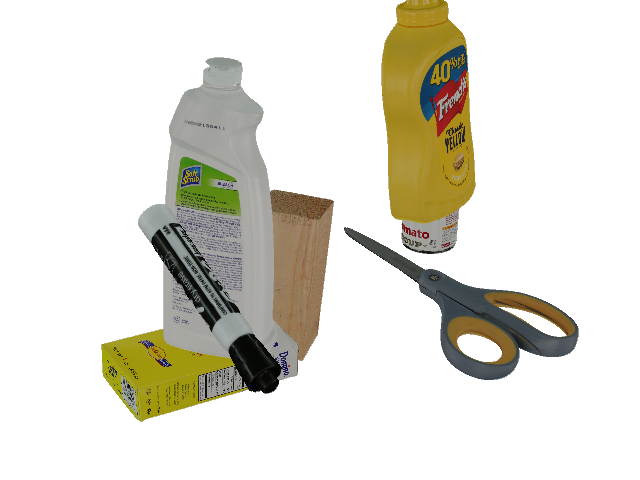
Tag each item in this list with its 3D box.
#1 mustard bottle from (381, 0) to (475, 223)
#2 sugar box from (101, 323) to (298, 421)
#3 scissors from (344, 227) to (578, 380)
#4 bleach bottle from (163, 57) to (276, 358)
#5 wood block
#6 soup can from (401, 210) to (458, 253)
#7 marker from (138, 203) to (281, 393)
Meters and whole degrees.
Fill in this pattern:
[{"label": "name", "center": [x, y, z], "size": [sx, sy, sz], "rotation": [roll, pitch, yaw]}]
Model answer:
[{"label": "mustard bottle", "center": [0.087, -0.117, 0.868], "size": [0.058, 0.191, 0.096], "rotation": [12, 31, 35]}, {"label": "sugar box", "center": [-0.119, 0.119, 1.068], "size": [0.175, 0.048, 0.093], "rotation": [-16, 32, -28]}, {"label": "scissors", "center": [0.073, 0.041, 0.719], "size": [0.202, 0.016, 0.096], "rotation": [20, 37, 31]}, {"label": "bleach bottle", "center": [-0.080, -0.026, 0.898], "size": [0.102, 0.251, 0.068], "rotation": [9, 24, 7]}, {"label": "wood block", "center": [-0.045, 0.046, 1.462], "size": [0.090, 0.206, 0.090], "rotation": [11, 22, 10]}, {"label": "soup can", "center": [0.131, -0.044, 1.279], "size": [0.068, 0.102, 0.068], "rotation": [0, 26, 0]}, {"label": "marker", "center": [-0.055, 0.028, 0.532], "size": [0.020, 0.020, 0.121], "rotation": [0, 43, -47]}]
